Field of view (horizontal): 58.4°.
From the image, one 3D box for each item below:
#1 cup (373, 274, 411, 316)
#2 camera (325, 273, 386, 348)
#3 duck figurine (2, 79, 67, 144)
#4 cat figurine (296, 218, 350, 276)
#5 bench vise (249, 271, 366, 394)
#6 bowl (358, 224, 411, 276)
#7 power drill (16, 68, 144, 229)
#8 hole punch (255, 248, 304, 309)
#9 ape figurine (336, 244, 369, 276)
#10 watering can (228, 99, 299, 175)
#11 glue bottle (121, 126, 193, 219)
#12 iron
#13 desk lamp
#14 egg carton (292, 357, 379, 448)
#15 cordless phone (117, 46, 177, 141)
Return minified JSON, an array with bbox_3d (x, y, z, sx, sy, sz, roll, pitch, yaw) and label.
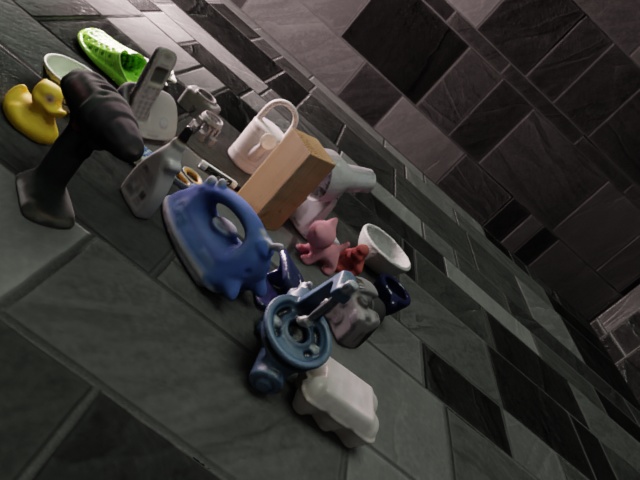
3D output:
[{"bbox_3d":[0.139,0.142,1.268,0.092,0.095,0.118,40,21,-8],"label":"cup"},{"bbox_3d":[0.084,0.140,1.165,0.137,0.100,0.143,24,28,-41],"label":"camera"},{"bbox_3d":[-0.444,-0.216,0.908,0.104,0.086,0.078,47,21,9],"label":"duck figurine"},{"bbox_3d":[0.012,0.005,1.266,0.128,0.117,0.067,27,27,-37],"label":"cat figurine"},{"bbox_3d":[-0.026,0.102,0.872,0.122,0.219,0.207,31,24,-29],"label":"bench vise"},{"bbox_3d":[0.157,0.040,1.520,0.168,0.074,0.167,37,22,-17],"label":"bowl"},{"bbox_3d":[-0.323,-0.120,0.773,0.076,0.208,0.229,18,33,-48],"label":"power drill"},{"bbox_3d":[-0.057,0.080,1.039,0.101,0.091,0.108,31,24,-30],"label":"hole punch"},{"bbox_3d":[0.078,0.044,1.347,0.076,0.092,0.077,8,40,-57],"label":"ape figurine"},{"bbox_3d":[-0.127,-0.254,1.397,0.101,0.194,0.172,26,27,-39],"label":"watering can"},{"bbox_3d":[-0.258,-0.118,0.936,0.037,0.173,0.078,10,39,-55],"label":"glue bottle"},{"bbox_3d":[-0.167,-0.025,0.968,0.258,0.141,0.119,52,22,20],"label":"iron"},{"bbox_3d":[0.021,-0.104,1.354,0.204,0.213,0.117,19,32,-47],"label":"desk lamp"},{"bbox_3d":[0.027,0.252,0.895,0.151,0.069,0.107,38,22,-15],"label":"egg carton"},{"bbox_3d":[-0.317,-0.289,1.135,0.094,0.185,0.148,49,22,15],"label":"cordless phone"}]
